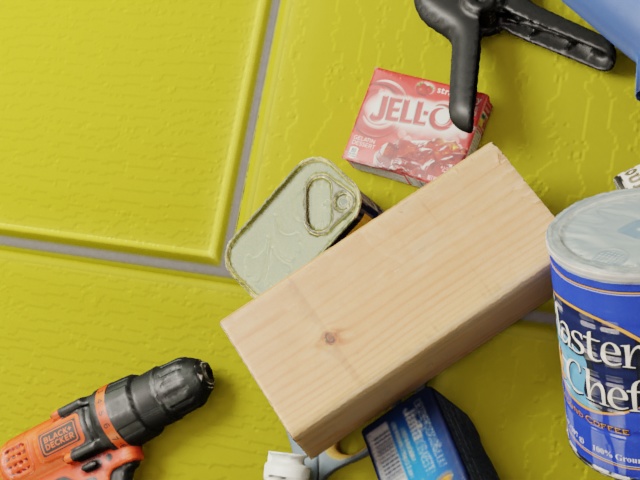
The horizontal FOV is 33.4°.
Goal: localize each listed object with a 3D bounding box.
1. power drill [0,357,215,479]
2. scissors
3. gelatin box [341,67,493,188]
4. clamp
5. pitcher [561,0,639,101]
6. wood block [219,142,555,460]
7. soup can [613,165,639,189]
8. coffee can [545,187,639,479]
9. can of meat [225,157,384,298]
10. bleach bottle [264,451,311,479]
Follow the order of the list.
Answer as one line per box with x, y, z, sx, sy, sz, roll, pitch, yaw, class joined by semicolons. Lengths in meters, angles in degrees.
-0.134;0.195;0.765;0.185;0.057;0.188;-28;68;16;power drill
-0.024;0.163;0.752;0.096;0.016;0.202;42;95;24;scissors
0.069;-0.077;0.761;0.089;0.030;0.073;19;84;22;gelatin box
0.126;-0.159;0.748;0.120;0.039;0.171;-14;63;-5;clamp
0.201;-0.214;0.695;0.243;0.149;0.145;46;137;25;pitcher
0.051;0.041;0.686;0.206;0.090;0.091;-33;70;-4;wood block
0.245;-0.031;0.666;0.102;0.068;0.068;-25;71;13;soup can
0.188;0.054;0.615;0.103;0.102;0.140;-2;118;20;coffee can
-0.005;0.001;0.743;0.057;0.083;0.102;44;95;23;can of meat
-0.040;0.265;0.697;0.103;0.068;0.251;-4;76;44;bleach bottle
